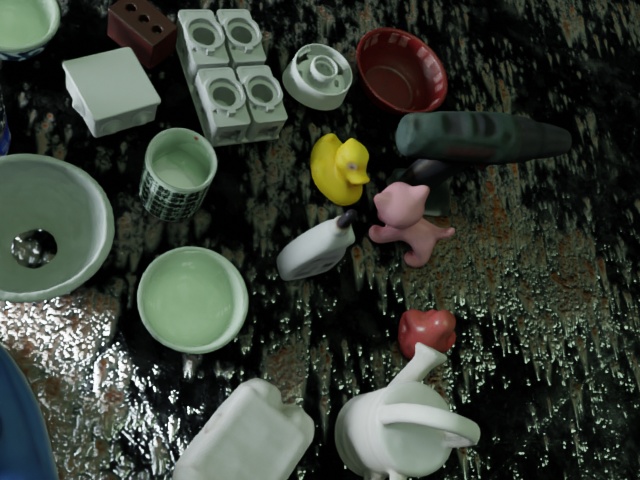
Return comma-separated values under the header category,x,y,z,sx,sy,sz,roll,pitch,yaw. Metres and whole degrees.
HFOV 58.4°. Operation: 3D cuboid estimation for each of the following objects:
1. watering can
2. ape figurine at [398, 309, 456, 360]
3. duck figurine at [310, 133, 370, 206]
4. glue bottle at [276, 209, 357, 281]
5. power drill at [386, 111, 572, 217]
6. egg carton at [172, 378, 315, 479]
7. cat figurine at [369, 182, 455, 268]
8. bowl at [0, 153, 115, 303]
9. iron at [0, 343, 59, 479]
category,x,y,z,sx,sy,sz,roll,pitch,yaw
watering can,0.097,0.200,0.631,0.101,0.193,0.173,5,67,-21
ape figurine,0.145,0.118,0.746,0.078,0.092,0.076,47,59,1
duck figurine,0.035,-0.110,0.799,0.078,0.086,0.104,-18,76,-28
glue bottle,0.006,0.002,0.689,0.078,0.173,0.037,-11,73,-26
power drill,0.194,-0.109,0.796,0.230,0.208,0.075,5,67,-21
egg carton,-0.080,0.228,0.616,0.107,0.069,0.150,40,59,-3
cat figurine,0.124,-0.031,0.785,0.128,0.117,0.067,31,60,-8
bowl,-0.310,-0.004,0.614,0.168,0.074,0.167,9,65,-20
iron,-0.312,0.162,0.503,0.119,0.141,0.258,-15,75,-27
